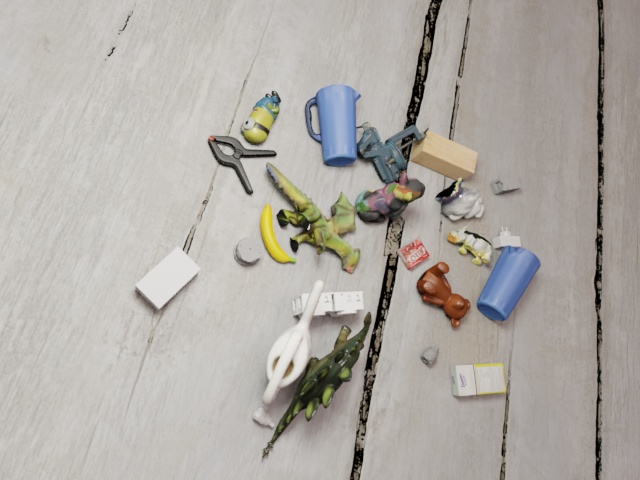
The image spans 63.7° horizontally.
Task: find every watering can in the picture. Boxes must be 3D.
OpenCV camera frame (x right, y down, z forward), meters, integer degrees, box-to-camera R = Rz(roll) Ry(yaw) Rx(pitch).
[{"bbox_3d":[-0.062,0.267,1.366,0.104,0.223,0.349,25,85,5],"label":"watering can"}]

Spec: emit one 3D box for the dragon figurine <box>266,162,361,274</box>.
[{"bbox_3d":[0.005,-0.080,1.597,0.245,0.120,0.412,-19,83,-41],"label":"dragon figurine"}]

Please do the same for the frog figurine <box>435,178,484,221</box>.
[{"bbox_3d":[0.494,-0.118,1.761,0.158,0.124,0.137,41,99,-15],"label":"frog figurine"}]
